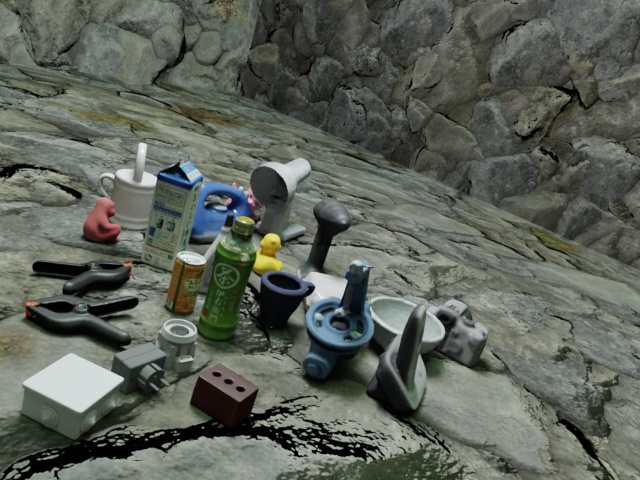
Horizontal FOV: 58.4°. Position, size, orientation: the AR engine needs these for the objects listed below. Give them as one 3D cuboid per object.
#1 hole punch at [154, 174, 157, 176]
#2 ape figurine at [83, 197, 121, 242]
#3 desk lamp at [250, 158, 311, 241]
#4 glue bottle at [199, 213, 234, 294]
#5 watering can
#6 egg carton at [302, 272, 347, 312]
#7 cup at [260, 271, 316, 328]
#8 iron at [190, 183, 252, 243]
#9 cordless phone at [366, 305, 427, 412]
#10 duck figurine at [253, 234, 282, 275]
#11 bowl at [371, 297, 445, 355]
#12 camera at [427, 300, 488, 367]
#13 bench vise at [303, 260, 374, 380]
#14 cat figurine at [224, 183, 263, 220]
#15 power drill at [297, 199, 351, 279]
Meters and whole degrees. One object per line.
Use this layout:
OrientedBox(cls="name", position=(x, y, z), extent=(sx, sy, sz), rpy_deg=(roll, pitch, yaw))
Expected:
OrientedBox(cls="hole punch", position=(-0.411, -0.112, 1.436), extent=(0.108, 0.091, 0.101), rpy_deg=(27, 22, 25))
OrientedBox(cls="ape figurine", position=(-0.460, -0.046, 1.216), extent=(0.076, 0.092, 0.077), rpy_deg=(1, 25, -39))
OrientedBox(cls="desk lamp", position=(-0.101, -0.112, 1.524), extent=(0.117, 0.213, 0.204), rpy_deg=(25, 21, 20))
OrientedBox(cls="glue bottle", position=(-0.193, 0.027, 1.132), extent=(0.078, 0.173, 0.037), rpy_deg=(11, 21, -19))
OrientedBox(cls="watering can", position=(-0.415, -0.128, 1.324), extent=(0.173, 0.194, 0.100), rpy_deg=(2, 25, -37))
OrientedBox(cls="egg carton", position=(0.016, 0.125, 1.205), extent=(0.107, 0.069, 0.150), rpy_deg=(13, 20, -14))
OrientedBox(cls="cup", position=(-0.069, 0.120, 1.108), extent=(0.118, 0.095, 0.091), rpy_deg=(3, 24, -36))
OrientedBox(cls="iron", position=(-0.250, -0.081, 1.419), extent=(0.118, 0.141, 0.259), rpy_deg=(32, 24, 36))
OrientedBox(cls="cordless phone", position=(0.160, 0.187, 0.990), extent=(0.094, 0.185, 0.148), rpy_deg=(22, 20, 11))
OrientedBox(cls="duck figurine", position=(-0.117, 0.030, 1.320), extent=(0.078, 0.086, 0.104), rpy_deg=(12, 20, -16))
OrientedBox(cls="bowl", position=(0.163, 0.186, 1.160), extent=(0.167, 0.075, 0.167), rpy_deg=(16, 20, -6))
OrientedBox(cls="camera", position=(0.302, 0.185, 1.245), extent=(0.142, 0.101, 0.137), rpy_deg=(27, 22, 25))
OrientedBox(cls="bench vise", position=(0.044, 0.117, 1.025), extent=(0.121, 0.220, 0.207), rpy_deg=(18, 20, 1))
OrientedBox(cls="cat figurine", position=(-0.199, -0.116, 1.591), extent=(0.127, 0.118, 0.067), rpy_deg=(25, 21, 20))
OrientedBox(cls="power drill", position=(0.012, 0.005, 1.316), extent=(0.076, 0.208, 0.229), rpy_deg=(13, 20, -13))
